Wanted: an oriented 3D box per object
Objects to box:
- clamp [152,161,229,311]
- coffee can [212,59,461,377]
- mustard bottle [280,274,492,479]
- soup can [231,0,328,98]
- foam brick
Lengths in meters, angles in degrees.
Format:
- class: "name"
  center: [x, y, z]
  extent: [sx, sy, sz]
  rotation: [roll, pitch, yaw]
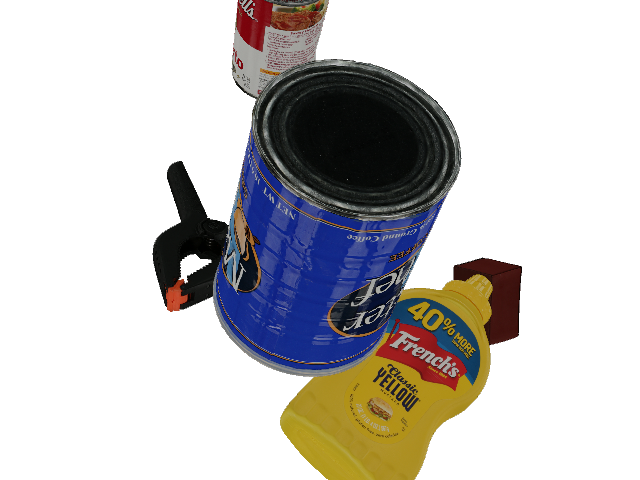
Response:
- class: "clamp"
  center: [-0.115, -0.007, 1.061]
  extent: [0.165, 0.036, 0.209]
  rotation: [20, 39, 14]
- class: "coffee can"
  center: [0.004, -0.008, 0.557]
  extent: [0.102, 0.103, 0.140]
  rotation: [0, -37, -15]
- class: "mustard bottle"
  center: [0.065, 0.090, 0.753]
  extent: [0.191, 0.096, 0.058]
  rotation: [-45, -9, -31]
- class: "soup can"
  center: [-0.030, -0.162, 0.805]
  extent: [0.068, 0.068, 0.102]
  rotation: [0, -37, -10]
- class: "foam brick"
  center: [0.172, 0.063, 1.108]
  extent: [0.051, 0.078, 0.053]
  rotation: [-14, 20, -42]
